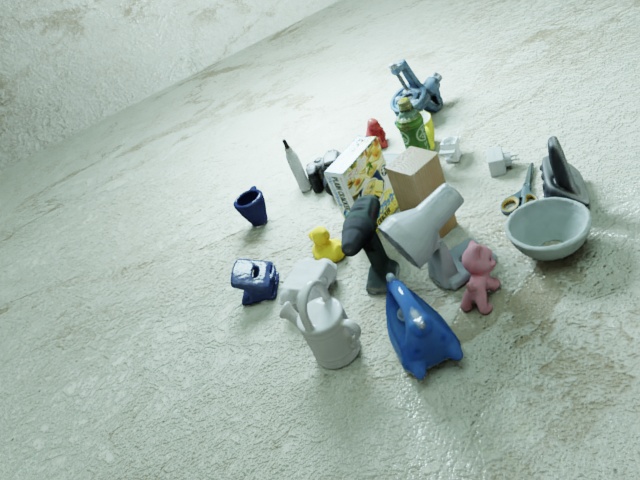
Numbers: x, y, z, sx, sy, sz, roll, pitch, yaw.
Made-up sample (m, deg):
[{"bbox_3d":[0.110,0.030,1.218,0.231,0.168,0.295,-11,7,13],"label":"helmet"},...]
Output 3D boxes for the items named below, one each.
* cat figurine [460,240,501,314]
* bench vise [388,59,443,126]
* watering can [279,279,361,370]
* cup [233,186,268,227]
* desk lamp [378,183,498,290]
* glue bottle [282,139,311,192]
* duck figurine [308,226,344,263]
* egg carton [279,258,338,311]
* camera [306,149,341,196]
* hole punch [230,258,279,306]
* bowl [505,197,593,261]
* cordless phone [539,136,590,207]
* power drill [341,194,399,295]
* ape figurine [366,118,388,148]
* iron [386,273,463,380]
[{"bbox_3d":[0.314,0.064,1.146,0.067,0.118,0.128,1,43,32],"label":"cat figurine"},{"bbox_3d":[0.283,-0.475,1.769,0.121,0.220,0.208,8,47,38],"label":"bench vise"},{"bbox_3d":[-0.003,0.162,1.146,0.172,0.194,0.101,-12,37,18],"label":"watering can"},{"bbox_3d":[-0.191,-0.096,1.679,0.091,0.095,0.118,-12,37,18],"label":"cup"},{"bbox_3d":[0.241,-0.001,1.190,0.203,0.214,0.117,-33,36,-10],"label":"desk lamp"},{"bbox_3d":[-0.075,-0.229,1.711,0.037,0.173,0.078,-25,35,1],"label":"glue bottle"},{"bbox_3d":[0.013,0.005,1.432,0.104,0.086,0.078,16,52,43],"label":"duck figurine"},{"bbox_3d":[-0.025,0.105,1.341,0.107,0.070,0.150,2,43,33],"label":"egg carton"},{"bbox_3d":[0.028,-0.191,1.662,0.143,0.101,0.137,-15,36,15],"label":"camera"},{"bbox_3d":[-0.160,0.093,1.420,0.101,0.091,0.108,-16,36,14],"label":"hole punch"},{"bbox_3d":[0.473,-0.010,1.182,0.167,0.075,0.167,-16,36,13],"label":"bowl"},{"bbox_3d":[0.526,-0.164,1.251,0.094,0.185,0.147,-12,37,18],"label":"cordless phone"},{"bbox_3d":[0.108,0.016,1.254,0.075,0.209,0.229,-11,38,20],"label":"power drill"},{"bbox_3d":[0.170,-0.333,1.766,0.075,0.092,0.078,10,48,39],"label":"ape figurine"},{"bbox_3d":[0.172,0.139,1.115,0.118,0.142,0.257,-26,35,-1],"label":"iron"}]
